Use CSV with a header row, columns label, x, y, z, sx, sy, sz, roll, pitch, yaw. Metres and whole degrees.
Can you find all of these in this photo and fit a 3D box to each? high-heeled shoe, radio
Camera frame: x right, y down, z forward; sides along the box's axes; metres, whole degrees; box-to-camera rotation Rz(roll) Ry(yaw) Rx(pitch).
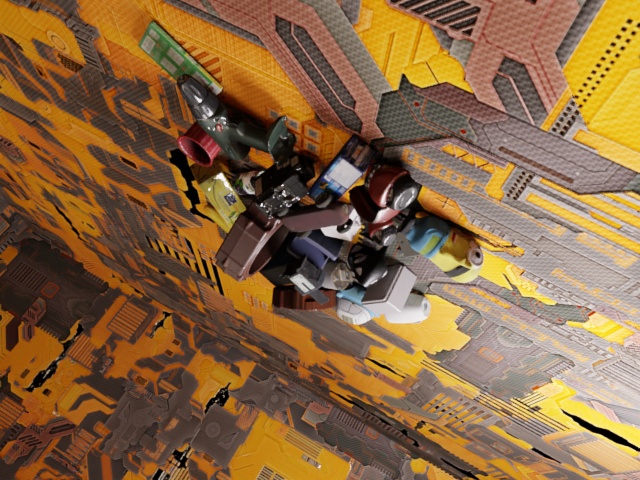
label,x,y,z,sx,sy,sz,roll,pitch,yaw
high-heeled shoe,0.096,0.076,1.273,0.086,0.145,0.248,36,153,-4
radio,-0.064,0.043,1.415,0.073,0.131,0.230,42,153,-19

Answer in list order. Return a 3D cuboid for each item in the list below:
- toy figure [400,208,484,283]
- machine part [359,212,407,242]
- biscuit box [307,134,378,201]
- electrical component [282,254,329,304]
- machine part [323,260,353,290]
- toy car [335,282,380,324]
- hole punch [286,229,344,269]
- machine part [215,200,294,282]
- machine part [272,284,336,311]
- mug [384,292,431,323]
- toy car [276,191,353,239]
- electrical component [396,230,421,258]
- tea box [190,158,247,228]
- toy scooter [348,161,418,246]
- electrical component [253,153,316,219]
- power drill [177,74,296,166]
label,x,y,z,sx,sy,sz,roll,pitch,yaw
toy figure,0.242,0.012,1.064,0.180,0.082,0.089,31,151,0
machine part,0.132,-0.037,1.154,0.084,0.039,0.139,29,154,-4
biscuit box,0.039,-0.128,1.066,0.059,0.063,0.202,35,156,-7
electrical component,-0.022,0.097,1.273,0.119,0.048,0.075,40,135,-17
machine part,0.000,0.092,1.493,0.243,0.079,0.079,5,143,44
toy car,0.097,0.187,1.524,0.162,0.103,0.109,24,155,22
hole punch,-0.003,-0.004,1.278,0.142,0.116,0.092,33,148,-8
machine part,-0.150,-0.006,1.303,0.087,0.201,0.201,38,-160,9
machine part,-0.045,0.157,1.492,0.179,0.056,0.179,2,-179,0
mug,0.232,0.182,1.386,0.107,0.081,0.109,-6,131,40
toy car,-0.013,-0.052,1.131,0.089,0.053,0.202,46,150,-25
electrical component,0.200,0.006,1.150,0.102,0.045,0.078,-26,90,59
tea box,-0.252,-0.122,1.366,0.098,0.068,0.169,56,178,43
toy scooter,0.111,-0.086,1.037,0.135,0.075,0.183,51,146,29
electrical component,-0.074,-0.121,1.127,0.134,0.115,0.058,-33,123,15
power drill,-0.163,-0.229,1.079,0.208,0.086,0.231,15,159,21
